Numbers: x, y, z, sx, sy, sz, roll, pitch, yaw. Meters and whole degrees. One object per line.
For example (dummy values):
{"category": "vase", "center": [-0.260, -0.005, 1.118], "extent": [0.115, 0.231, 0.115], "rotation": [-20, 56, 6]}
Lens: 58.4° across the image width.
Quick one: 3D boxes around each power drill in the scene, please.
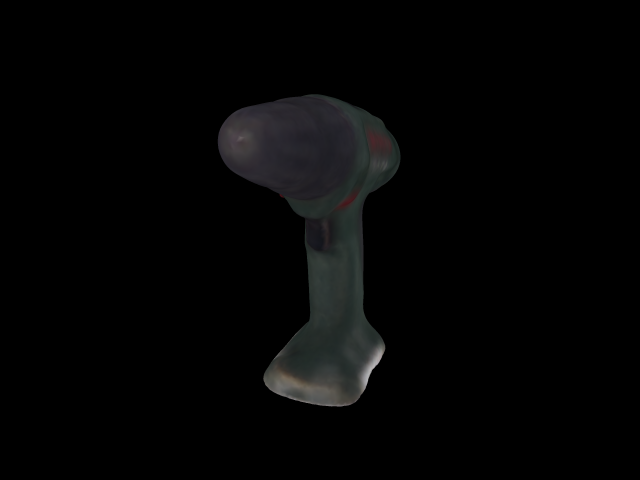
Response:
{"category": "power drill", "center": [0.004, 0.001, 0.400], "extent": [0.075, 0.208, 0.230], "rotation": [7, 21, 19]}
